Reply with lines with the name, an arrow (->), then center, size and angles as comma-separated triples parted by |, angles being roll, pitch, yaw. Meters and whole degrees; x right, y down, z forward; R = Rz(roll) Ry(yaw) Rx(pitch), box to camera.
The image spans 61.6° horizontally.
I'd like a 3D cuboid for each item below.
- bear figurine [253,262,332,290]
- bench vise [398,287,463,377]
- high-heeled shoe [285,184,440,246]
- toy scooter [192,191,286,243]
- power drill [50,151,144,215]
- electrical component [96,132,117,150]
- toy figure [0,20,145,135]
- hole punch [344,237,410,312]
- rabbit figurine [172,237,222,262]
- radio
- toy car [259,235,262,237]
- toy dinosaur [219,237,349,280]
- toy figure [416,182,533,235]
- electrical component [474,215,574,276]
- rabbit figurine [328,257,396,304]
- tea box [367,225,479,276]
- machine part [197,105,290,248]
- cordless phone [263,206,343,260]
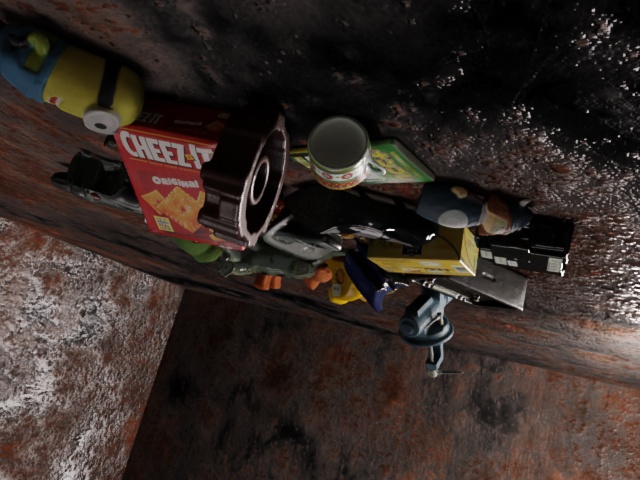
bear figurine -> -0.056, 0.089, 1.412 | 0.196, 0.132, 0.120 | 18, -177, 14
bench vise -> 0.253, 0.193, 1.217 | 0.129, 0.240, 0.223 | 0, -157, 27
high-heeled shoe -> 0.070, -0.045, 0.883 | 0.249, 0.086, 0.145 | 22, -162, 38
toy scooter -> -0.157, -0.049, 0.934 | 0.184, 0.135, 0.075 | 12, 165, 8
power drill -> -0.473, -0.117, 1.137 | 0.232, 0.086, 0.207 | 17, 163, -11
electrical component -> -0.306, -0.152, 0.874 | 0.078, 0.045, 0.102 | 2, 161, 40
toy figure -> -0.296, -0.192, 0.625 | 0.180, 0.089, 0.082 | 30, -170, -18
hole punch -> 0.100, 0.073, 1.065 | 0.115, 0.092, 0.142 | 26, -154, -57
rabbit figurine -> -0.208, -0.056, 1.056 | 0.170, 0.121, 0.159 | -18, 141, 18
radio -> 0.288, 0.076, 1.068 | 0.229, 0.073, 0.131 | 23, 164, -28
toy car -> -0.083, -0.024, 1.126 | 0.202, 0.056, 0.073 | 14, 173, 10
toy dinosaur -> -0.093, 0.039, 1.267 | 0.405, 0.131, 0.192 | 8, 180, 17
toy figure -> 0.210, -0.038, 0.727 | 0.155, 0.057, 0.064 | 14, 173, 5
electrical component -> 0.300, 0.004, 0.799 | 0.134, 0.058, 0.114 | 10, 164, 21
rabbit figurine -> 0.123, 0.086, 1.284 | 0.173, 0.122, 0.162 | 7, 163, -32
tea box -> 0.179, 0.017, 0.937 | 0.170, 0.068, 0.098 | 2, 162, 31
machine part -> -0.090, -0.078, 0.672 | 0.056, 0.179, 0.179 | 17, 167, 9
cordless phone -> -0.002, -0.002, 0.973 | 0.146, 0.088, 0.184 | 26, 174, -39
